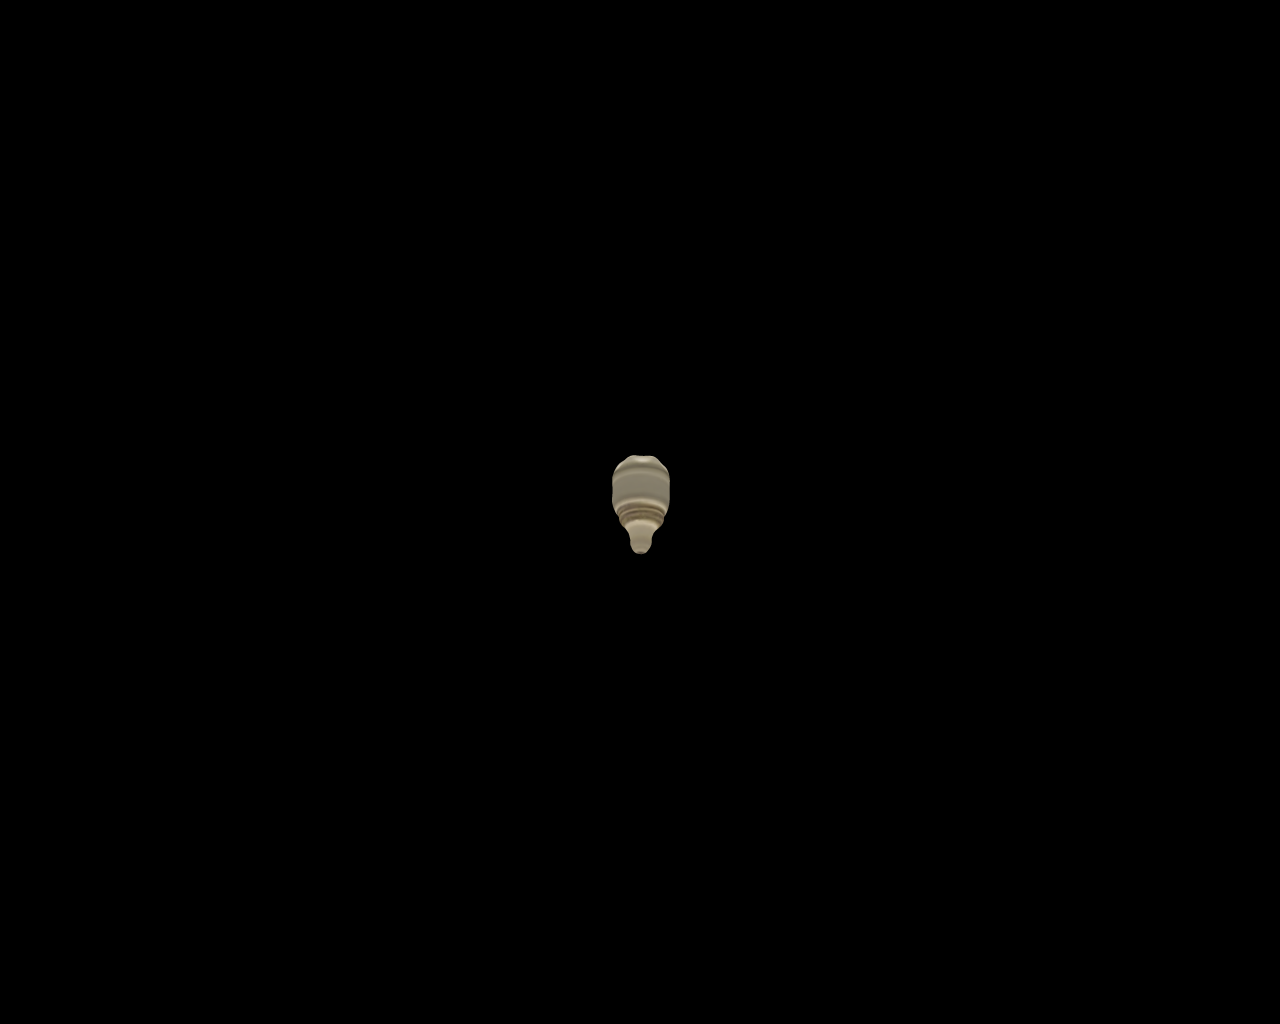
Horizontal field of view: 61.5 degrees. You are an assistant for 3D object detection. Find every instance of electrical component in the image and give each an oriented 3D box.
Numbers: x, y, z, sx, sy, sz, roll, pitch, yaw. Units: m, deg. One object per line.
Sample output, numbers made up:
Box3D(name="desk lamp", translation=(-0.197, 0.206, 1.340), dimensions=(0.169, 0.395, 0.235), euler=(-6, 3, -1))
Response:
Box3D(name="electrical component", translation=(0.001, -0.003, 0.650), dimensions=(0.035, 0.061, 0.035), euler=(0, -26, 0))
